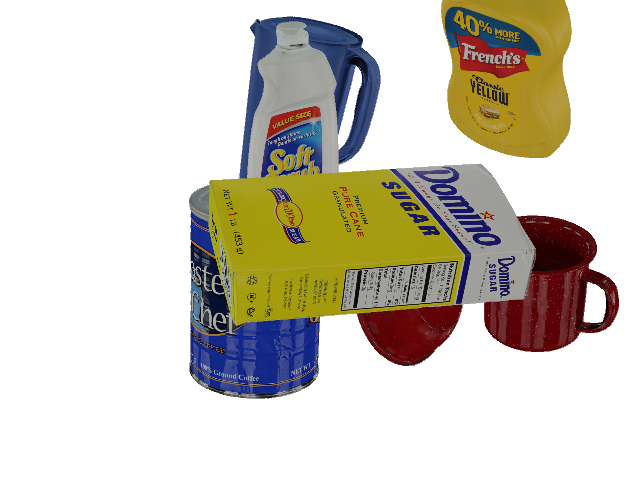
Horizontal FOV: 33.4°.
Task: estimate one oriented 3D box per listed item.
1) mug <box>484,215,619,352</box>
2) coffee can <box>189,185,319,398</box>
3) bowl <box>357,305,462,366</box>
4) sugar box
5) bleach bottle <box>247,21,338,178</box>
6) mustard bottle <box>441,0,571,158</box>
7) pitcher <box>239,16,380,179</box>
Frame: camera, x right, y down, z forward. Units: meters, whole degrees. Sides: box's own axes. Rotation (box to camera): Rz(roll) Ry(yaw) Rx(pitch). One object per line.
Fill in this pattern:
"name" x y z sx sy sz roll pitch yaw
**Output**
"mug" 0.185 0.040 0.866 0.117 0.081 0.093 17 35 30
"coffee can" -0.049 0.035 0.815 0.103 0.140 0.103 2 19 -1
"bowl" 0.110 0.057 1.186 0.055 0.162 0.161 -12 -9 44
"sugar box" 0.027 -0.001 0.629 0.176 0.048 0.093 -7 39 -11
"bleach bottle" -0.033 -0.094 1.077 0.102 0.251 0.068 1 26 4
"mustard bottle" 0.135 -0.148 0.779 0.096 0.058 0.191 28 -29 29
"pitcher" -0.025 -0.147 1.325 0.144 0.243 0.149 4 23 -16
